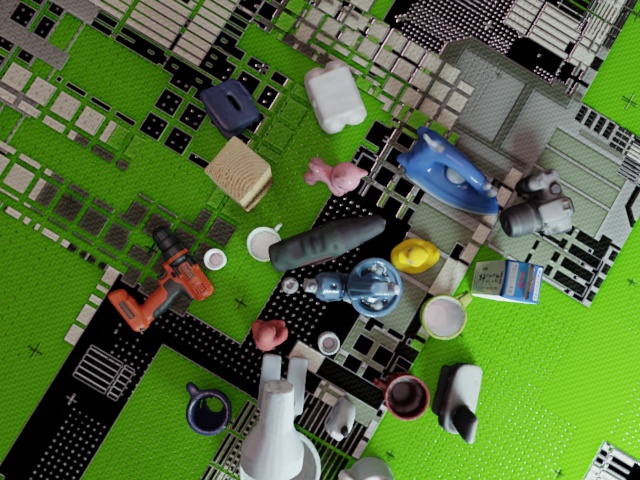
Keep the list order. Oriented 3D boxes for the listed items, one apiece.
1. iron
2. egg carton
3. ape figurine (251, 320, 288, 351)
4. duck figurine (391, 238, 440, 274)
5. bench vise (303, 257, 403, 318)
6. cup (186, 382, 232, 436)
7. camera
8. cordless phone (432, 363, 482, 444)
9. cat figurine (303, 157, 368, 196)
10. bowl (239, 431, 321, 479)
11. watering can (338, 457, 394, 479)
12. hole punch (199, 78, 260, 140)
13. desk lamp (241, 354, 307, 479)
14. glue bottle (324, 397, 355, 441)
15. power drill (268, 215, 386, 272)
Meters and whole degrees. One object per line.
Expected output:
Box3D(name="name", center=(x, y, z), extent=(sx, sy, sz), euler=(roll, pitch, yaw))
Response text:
Box3D(name="iron", center=(0.296, -0.139, 1.209), extent=(0.258, 0.141, 0.119), euler=(36, 86, 0))
Box3D(name="egg carton", center=(0.031, -0.310, 1.242), extent=(0.107, 0.069, 0.150), euler=(-23, 88, -4))
Box3D(name="ape figurine", center=(-0.109, 0.196, 1.195), extent=(0.078, 0.092, 0.076), euler=(35, 86, 0))
Box3D(name="duck figurine", center=(0.208, 0.033, 1.223), extent=(0.104, 0.086, 0.077), euler=(-5, 87, -3))
Box3D(name="bench vise", center=(0.077, 0.106, 1.146), extent=(0.207, 0.219, 0.121), euler=(-16, 87, -3))
Box3D(name="cup", center=(-0.231, 0.336, 1.180), extent=(0.092, 0.095, 0.118), euler=(-38, 89, -4))
Box3D(name="camera", center=(0.460, -0.069, 1.234), extent=(0.137, 0.100, 0.143), euler=(-18, 88, -3))
Box3D(name="cordless phone", center=(0.299, 0.330, 1.161), extent=(0.094, 0.185, 0.148), euler=(10, 86, -2))
Box3D(name="cat figurine", center=(0.031, -0.138, 1.208), extent=(0.128, 0.117, 0.067), euler=(20, 86, -1))
Box3D(name="bowl", center=(-0.082, 0.467, 1.190), extent=(0.167, 0.074, 0.167), euler=(0, 87, -3))
Box3D(name="watering can", center=(0.119, 0.513, 1.138), extent=(0.173, 0.194, 0.101), euler=(9, 86, -2))
Box3D(name="hole punch", center=(-0.191, -0.286, 1.219), extent=(0.101, 0.091, 0.109), euler=(-36, 89, -4))
Box3D(name="desk lamp", center=(-0.086, 0.343, 1.127), extent=(0.118, 0.213, 0.203), euler=(5, 86, -2))
Box3D(name="glue bottle", center=(0.043, 0.369, 1.152), extent=(0.037, 0.173, 0.078), euler=(34, 86, 0))
Box3D(name="power drill", center=(0.011, 0.004, 1.154), extent=(0.229, 0.208, 0.076), euler=(-19, 88, -4))
